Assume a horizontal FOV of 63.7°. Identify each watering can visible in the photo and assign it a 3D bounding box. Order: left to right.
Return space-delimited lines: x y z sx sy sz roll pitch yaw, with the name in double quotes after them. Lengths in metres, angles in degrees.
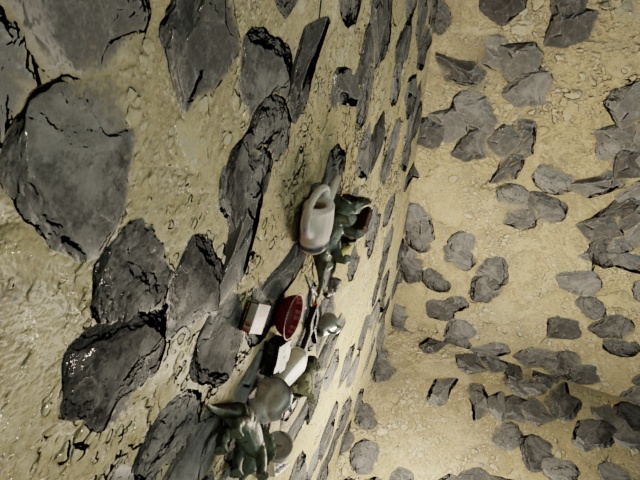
0.005 -0.087 1.725 0.104 0.220 0.353 15 26 14 "watering can"

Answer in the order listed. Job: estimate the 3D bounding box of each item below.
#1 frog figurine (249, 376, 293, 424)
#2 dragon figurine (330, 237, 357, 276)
-0.172 0.517 1.653 0.160 0.139 0.120 -14 -18 -36 "frog figurine"
0.097 0.008 2.099 0.122 0.419 0.237 17 -29 9 "dragon figurine"
